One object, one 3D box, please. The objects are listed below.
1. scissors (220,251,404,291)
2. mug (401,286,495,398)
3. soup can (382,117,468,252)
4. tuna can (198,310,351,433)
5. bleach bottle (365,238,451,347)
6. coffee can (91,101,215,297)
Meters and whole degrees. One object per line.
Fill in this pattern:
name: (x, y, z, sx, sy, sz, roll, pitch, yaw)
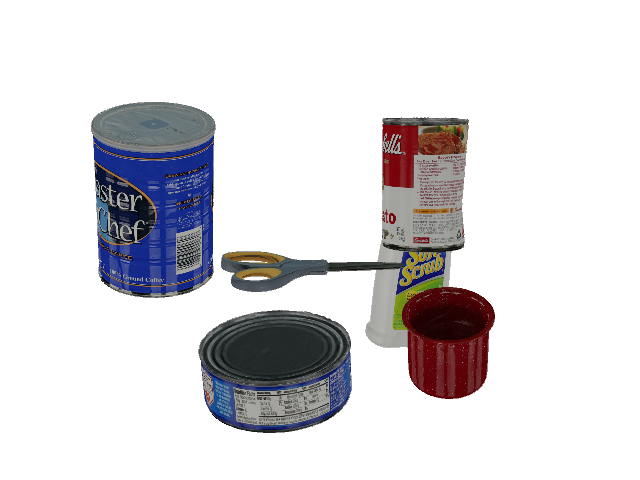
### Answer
scissors: (-0.011, 0.036, 1.157, 0.202, 0.016, 0.096, 5, 22, 5)
mug: (0.137, 0.101, 1.098, 0.093, 0.081, 0.117, 17, 39, 28)
soup can: (0.083, -0.046, 0.848, 0.068, 0.102, 0.068, 0, 9, 0)
tuna can: (-0.025, 0.073, 0.604, 0.086, 0.034, 0.086, -3, 22, 1)
bleach bottle: (0.115, 0.006, 1.347, 0.102, 0.251, 0.068, -2, 16, -18)
coffee can: (-0.142, -0.036, 0.918, 0.103, 0.140, 0.103, 2, 27, -1)
